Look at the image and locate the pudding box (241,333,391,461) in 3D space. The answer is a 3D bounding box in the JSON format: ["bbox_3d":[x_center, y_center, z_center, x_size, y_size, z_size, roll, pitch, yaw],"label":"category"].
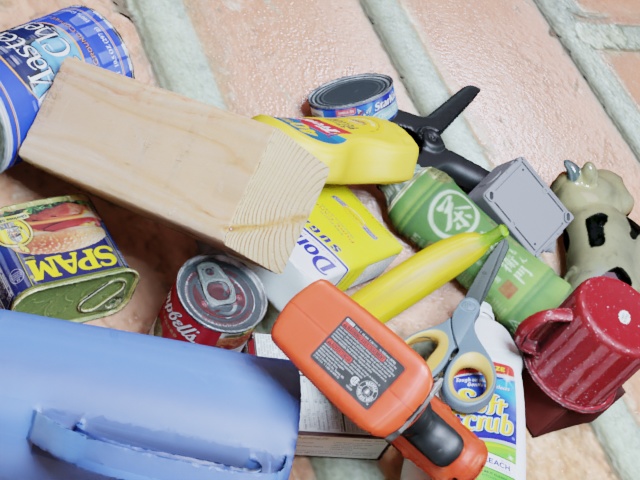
[{"bbox_3d":[-0.003,0.123,0.834,0.113,0.039,0.090,7,50,-21],"label":"pudding box"}]

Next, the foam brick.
[{"bbox_3d":[0.215,0.132,0.937,0.078,0.051,0.053,-8,57,-33],"label":"foam brick"}]

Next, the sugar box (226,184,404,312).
[{"bbox_3d":[-0.006,0.001,0.895,0.093,0.048,0.176,46,24,13],"label":"sugar box"}]

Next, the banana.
[{"bbox_3d":[0.070,0.039,0.918,0.197,0.070,0.037,-32,78,-17],"label":"banana"}]

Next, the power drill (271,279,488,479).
[{"bbox_3d":[0.030,0.089,0.730,0.185,0.187,0.057,39,85,24],"label":"power drill"}]

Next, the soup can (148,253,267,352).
[{"bbox_3d":[-0.088,0.066,0.788,0.068,0.102,0.068,15,47,-17],"label":"soup can"}]

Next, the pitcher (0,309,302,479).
[{"bbox_3d":[-0.138,0.119,0.691,0.242,0.149,0.145,15,47,-14],"label":"pitcher"}]

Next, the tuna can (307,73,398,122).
[{"bbox_3d":[0.033,-0.133,1.045,0.086,0.034,0.086,-11,26,6],"label":"tuna can"}]

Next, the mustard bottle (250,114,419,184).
[{"bbox_3d":[-0.010,-0.077,0.914,0.191,0.058,0.096,-5,25,-44],"label":"mustard bottle"}]

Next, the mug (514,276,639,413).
[{"bbox_3d":[0.218,0.081,0.886,0.117,0.082,0.093,14,46,-17],"label":"mug"}]

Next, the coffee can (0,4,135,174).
[{"bbox_3d":[-0.236,-0.123,0.870,0.103,0.103,0.140,43,45,11],"label":"coffee can"}]

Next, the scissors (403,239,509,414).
[{"bbox_3d":[0.134,0.073,0.881,0.096,0.016,0.201,33,52,28],"label":"scissors"}]

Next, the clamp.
[{"bbox_3d":[0.115,-0.086,1.081,0.209,0.036,0.165,-9,59,-32],"label":"clamp"}]

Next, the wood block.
[{"bbox_3d":[-0.111,-0.058,0.800,0.206,0.090,0.090,22,-6,29],"label":"wood block"}]

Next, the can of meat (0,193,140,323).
[{"bbox_3d":[-0.201,0.017,0.803,0.101,0.058,0.084,-13,57,-37],"label":"can of meat"}]

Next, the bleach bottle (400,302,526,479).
[{"bbox_3d":[0.116,0.144,0.866,0.102,0.068,0.250,18,42,-6],"label":"bleach bottle"}]
